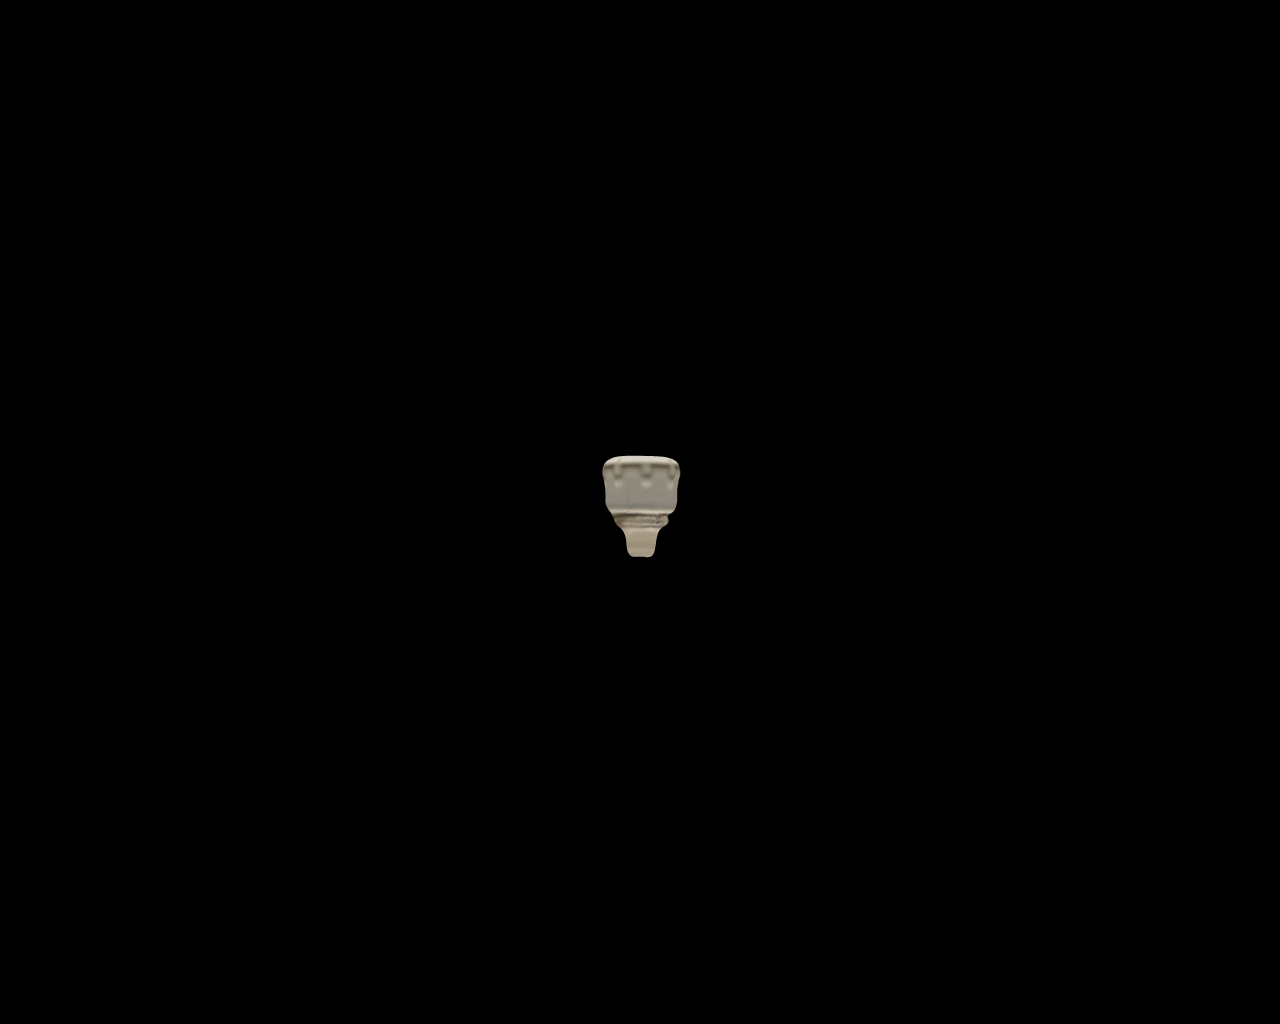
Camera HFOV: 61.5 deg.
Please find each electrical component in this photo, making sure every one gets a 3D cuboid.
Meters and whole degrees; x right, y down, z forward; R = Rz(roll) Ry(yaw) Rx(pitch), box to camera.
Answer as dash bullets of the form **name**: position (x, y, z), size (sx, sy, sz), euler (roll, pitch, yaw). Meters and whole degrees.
- **electrical component**: position (0.001, -0.003, 0.650), size (0.048, 0.062, 0.048), euler (0, -2, 0)
